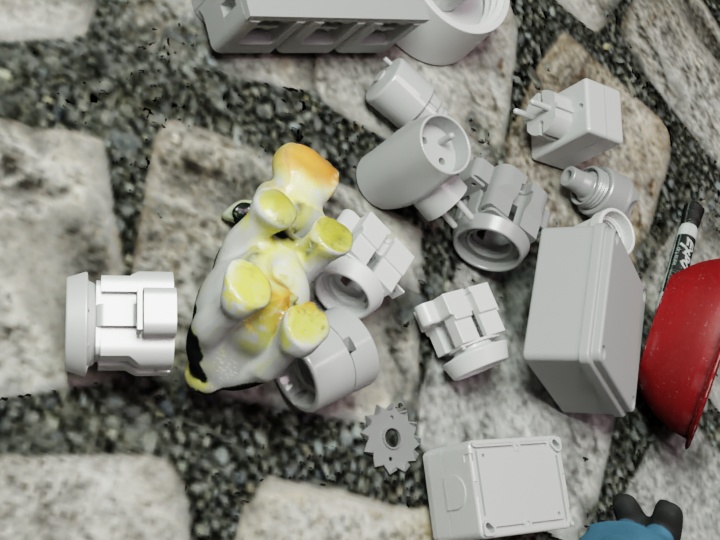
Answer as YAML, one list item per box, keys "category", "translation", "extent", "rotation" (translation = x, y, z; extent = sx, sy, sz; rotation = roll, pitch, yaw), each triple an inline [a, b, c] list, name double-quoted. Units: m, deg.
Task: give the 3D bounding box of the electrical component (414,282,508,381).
- category: "electrical component"
  translation: [0.074, 0.044, 0.755]
  extent: [0.066, 0.048, 0.055]
  rotation: [-13, 75, -37]

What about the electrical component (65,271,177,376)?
- category: "electrical component"
  translation: [-0.134, 0.030, 0.598]
  extent: [0.057, 0.078, 0.058]
  rotation: [1, 75, -15]

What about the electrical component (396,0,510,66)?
- category: "electrical component"
  translation: [0.067, -0.219, 0.826]
  extent: [0.108, 0.060, 0.108]
  rotation: [12, 68, -32]

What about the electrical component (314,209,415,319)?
- category: "electrical component"
  translation: [0.000, 0.000, 0.717]
  extent: [0.066, 0.048, 0.055]
  rotation: [46, 47, -14]

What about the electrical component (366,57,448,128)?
- category: "electrical component"
  translation: [0.040, -0.120, 0.788]
  extent: [0.078, 0.040, 0.040]
  rotation: [38, 57, -19]

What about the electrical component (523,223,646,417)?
- category: "electrical component"
  translation: [0.167, 0.038, 0.788]
  extent: [0.108, 0.056, 0.108]
  rotation: [48, 47, -51]

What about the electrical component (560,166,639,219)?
- category: "electrical component"
  translation: [0.192, -0.065, 0.874]
  extent: [0.062, 0.043, 0.043]
  rotation: [23, 63, -26]

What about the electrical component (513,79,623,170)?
- category: "electrical component"
  translation: [0.157, -0.120, 0.854]
  extent: [0.077, 0.066, 0.047]
  rotation: [13, 67, -31]

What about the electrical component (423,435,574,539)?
- category: "electrical component"
  translation: [0.095, 0.147, 0.724]
  extent: [0.096, 0.061, 0.061]
  rotation: [3, 73, -34]

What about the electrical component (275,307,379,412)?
- category: "electrical component"
  translation: [-0.024, 0.057, 0.676]
  extent: [0.047, 0.055, 0.055]
  rotation: [-26, 91, -34]

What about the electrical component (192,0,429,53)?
- category: "electrical component"
  translation: [-0.038, -0.201, 0.746]
  extent: [0.150, 0.062, 0.089]
  rotation: [-9, 80, -37]

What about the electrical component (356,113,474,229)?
- category: "electrical component"
  translation: [0.048, -0.061, 0.750]
  extent: [0.079, 0.077, 0.044]
  rotation: [48, 54, -13]

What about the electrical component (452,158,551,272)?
- category: "electrical component"
  translation: [0.101, -0.036, 0.792]
  extent: [0.078, 0.058, 0.057]
  rotation: [36, 55, -21]

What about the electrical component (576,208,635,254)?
- category: "electrical component"
  translation: [0.189, -0.024, 0.856]
  extent: [0.040, 0.046, 0.040]
  rotation: [12, 68, -32]
